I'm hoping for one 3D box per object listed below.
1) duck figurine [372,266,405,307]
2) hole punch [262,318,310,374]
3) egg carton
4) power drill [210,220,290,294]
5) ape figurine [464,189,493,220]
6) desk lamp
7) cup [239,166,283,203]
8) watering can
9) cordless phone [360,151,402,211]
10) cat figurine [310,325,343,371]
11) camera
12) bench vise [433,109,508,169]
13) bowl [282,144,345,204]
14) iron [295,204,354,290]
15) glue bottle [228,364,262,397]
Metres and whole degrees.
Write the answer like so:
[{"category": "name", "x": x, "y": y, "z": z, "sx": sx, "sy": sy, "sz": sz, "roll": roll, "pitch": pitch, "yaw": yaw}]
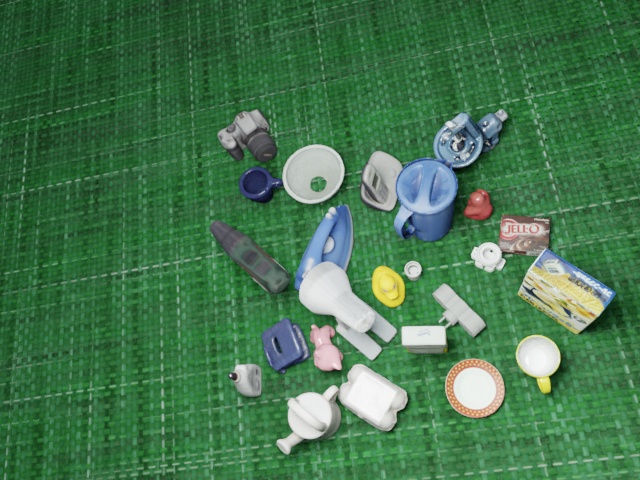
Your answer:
[{"category": "duck figurine", "x": 0.162, "y": 0.106, "z": 1.383, "sx": 0.077, "sy": 0.086, "sz": 0.104, "roll": -25, "pitch": 68, "yaw": 3}, {"category": "hole punch", "x": -0.089, "y": 0.257, "z": 1.385, "sx": 0.101, "sy": 0.091, "sz": 0.108, "roll": -26, "pitch": 68, "yaw": 3}, {"category": "egg carton", "x": 0.119, "y": 0.362, "z": 1.314, "sx": 0.150, "sy": 0.069, "sz": 0.107, "roll": 28, "pitch": 79, "yaw": 20}, {"category": "power drill", "x": -0.157, "y": 0.056, "z": 1.405, "sx": 0.229, "sy": 0.209, "sz": 0.076, "roll": 38, "pitch": 83, "yaw": 21}, {"category": "ape figurine", "x": 0.385, "y": -0.090, "z": 1.397, "sx": 0.078, "sy": 0.092, "sz": 0.076, "roll": -37, "pitch": 68, "yaw": -1}, {"category": "desk lamp", "x": 0.067, "y": 0.161, "z": 1.317, "sx": 0.202, "sy": 0.214, "sz": 0.118, "roll": 38, "pitch": 83, "yaw": 21}, {"category": "cup", "x": -0.147, "y": -0.139, "z": 1.531, "sx": 0.117, "sy": 0.095, "sz": 0.091, "roll": -4, "pitch": 71, "yaw": 12}, {"category": "watering can", "x": -0.022, "y": 0.396, "z": 1.266, "sx": 0.100, "sy": 0.194, "sz": 0.173, "roll": 16, "pitch": 76, "yaw": 17}, {"category": "cordless phone", "x": 0.146, "y": -0.165, "z": 1.426, "sx": 0.094, "sy": 0.185, "sz": 0.148, "roll": 8, "pitch": 73, "yaw": 15}, {"category": "cat figurine", "x": 0.010, "y": 0.257, "z": 1.348, "sx": 0.067, "sy": 0.118, "sz": 0.127, "roll": -25, "pitch": 68, "yaw": 4}, {"category": "camera", "x": -0.194, "y": -0.277, "z": 1.585, "sx": 0.143, "sy": 0.101, "sz": 0.136, "roll": -35, "pitch": 68, "yaw": -1}, {"category": "bench vise", "x": 0.357, "y": -0.270, "z": 1.395, "sx": 0.121, "sy": 0.220, "sz": 0.207, "roll": 36, "pitch": 82, "yaw": 21}, {"category": "bowl", "x": -0.011, "y": -0.164, "z": 1.520, "sx": 0.167, "sy": 0.075, "sz": 0.167, "roll": -4, "pitch": 71, "yaw": 11}, {"category": "iron", "x": 0.013, "y": 0.005, "z": 1.421, "sx": 0.118, "sy": 0.142, "sz": 0.258, "roll": 15, "pitch": 75, "yaw": 17}, {"category": "glue bottle", "x": -0.179, "y": 0.324, "z": 1.338, "sx": 0.037, "sy": 0.173, "sz": 0.078, "roll": -5, "pitch": 70, "yaw": 11}]
